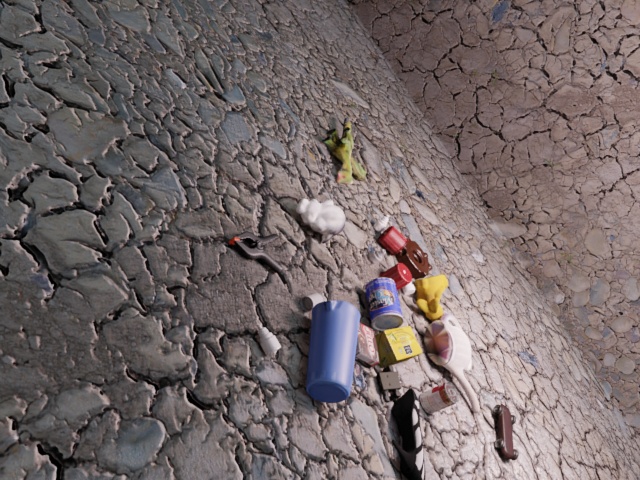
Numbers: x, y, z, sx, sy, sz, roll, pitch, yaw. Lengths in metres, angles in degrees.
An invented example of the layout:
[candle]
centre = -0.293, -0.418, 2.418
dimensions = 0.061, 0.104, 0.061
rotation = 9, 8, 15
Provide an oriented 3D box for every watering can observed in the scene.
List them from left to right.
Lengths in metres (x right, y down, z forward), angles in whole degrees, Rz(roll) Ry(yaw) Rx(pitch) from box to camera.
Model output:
[watering can]
centre = 0.472, 0.417, 1.808
dimensions = 0.222, 0.102, 0.355
rotation = 24, 48, -40

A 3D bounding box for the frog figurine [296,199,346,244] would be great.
[frog figurine]
centre = 0.005, -0.084, 1.668
dimensions = 0.157, 0.122, 0.140
rotation = 52, 47, -25

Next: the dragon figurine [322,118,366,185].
[dragon figurine]
centre = 0.124, -0.353, 2.154
dimensions = 0.239, 0.121, 0.419
rotation = 62, 28, -20
